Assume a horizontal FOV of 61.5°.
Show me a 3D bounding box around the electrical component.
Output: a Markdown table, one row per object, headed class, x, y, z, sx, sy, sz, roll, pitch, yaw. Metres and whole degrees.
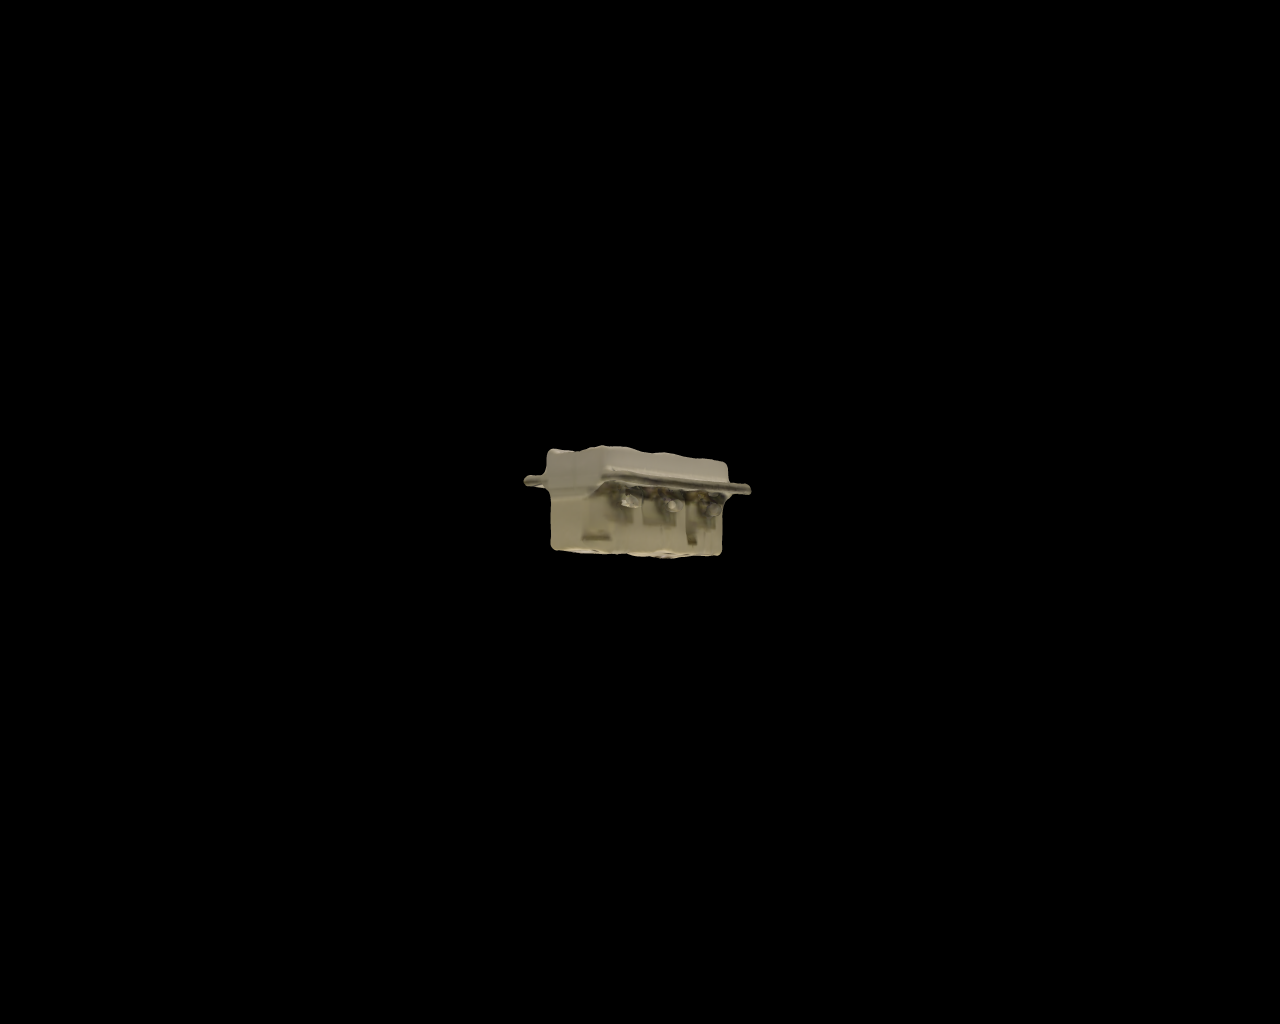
| class | x | y | z | sx | sy | sz | roll | pitch | yaw |
| --- | --- | --- | --- | --- | --- | --- | --- | --- | --- |
| electrical component | 0.001 | -0.003 | 0.650 | 0.078 | 0.063 | 0.121 | -4 | -6 | 39 |
